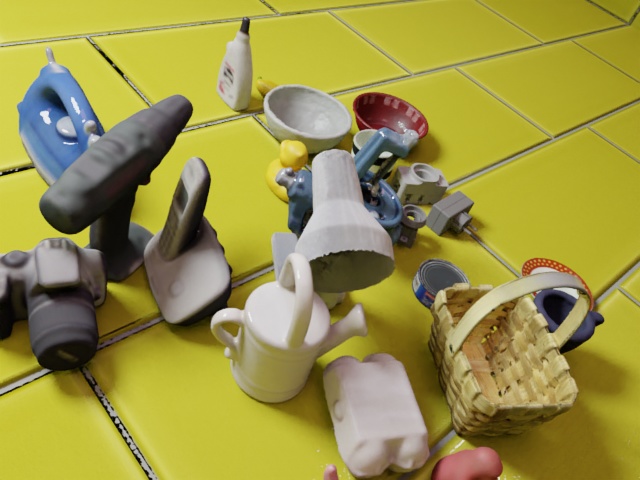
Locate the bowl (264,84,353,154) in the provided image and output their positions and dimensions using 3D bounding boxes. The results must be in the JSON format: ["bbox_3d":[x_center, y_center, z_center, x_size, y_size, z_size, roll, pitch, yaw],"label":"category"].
[{"bbox_3d":[-0.028,-0.211,1.058,0.167,0.075,0.167,11,44,-11],"label":"bowl"}]

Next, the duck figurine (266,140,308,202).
[{"bbox_3d":[-0.045,-0.121,0.951,0.078,0.086,0.104,-6,49,-26],"label":"duck figurine"}]

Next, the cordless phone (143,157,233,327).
[{"bbox_3d":[-0.157,0.003,0.709,0.094,0.185,0.147,-11,52,-30],"label":"cordless phone"}]

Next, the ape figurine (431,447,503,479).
[{"bbox_3d":[0.172,0.265,0.642,0.076,0.092,0.078,37,45,17],"label":"ape figurine"}]

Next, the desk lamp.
[{"bbox_3d":[0.007,0.003,0.753,0.118,0.213,0.203,3,46,-18],"label":"desk lamp"}]

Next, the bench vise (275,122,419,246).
[{"bbox_3d":[0.047,-0.079,0.846,0.208,0.220,0.121,1,46,-20],"label":"bench vise"}]

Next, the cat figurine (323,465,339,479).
[{"bbox_3d":[0.040,0.277,0.559,0.067,0.118,0.127,-22,57,-36],"label":"cat figurine"}]

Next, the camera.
[{"bbox_3d":[-0.308,0.072,0.642,0.143,0.101,0.136,-6,49,-26],"label":"camera"}]

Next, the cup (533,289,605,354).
[{"bbox_3d":[0.348,0.134,0.842,0.118,0.095,0.091,4,45,-18],"label":"cup"}]

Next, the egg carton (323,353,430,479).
[{"bbox_3d":[0.062,0.204,0.678,0.107,0.069,0.150,0,47,-21],"label":"egg carton"}]

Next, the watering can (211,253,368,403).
[{"bbox_3d":[-0.032,0.094,0.660,0.173,0.194,0.100,-11,52,-30],"label":"watering can"}]

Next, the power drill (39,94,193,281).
[{"bbox_3d":[-0.245,-0.057,0.718,0.075,0.208,0.230,28,43,8],"label":"power drill"}]

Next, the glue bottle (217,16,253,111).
[{"bbox_3d":[-0.151,-0.330,1.057,0.037,0.173,0.078,-23,58,-37],"label":"glue bottle"}]

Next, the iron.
[{"bbox_3d":[-0.349,-0.156,0.827,0.119,0.141,0.257,-19,56,-35],"label":"iron"}]
